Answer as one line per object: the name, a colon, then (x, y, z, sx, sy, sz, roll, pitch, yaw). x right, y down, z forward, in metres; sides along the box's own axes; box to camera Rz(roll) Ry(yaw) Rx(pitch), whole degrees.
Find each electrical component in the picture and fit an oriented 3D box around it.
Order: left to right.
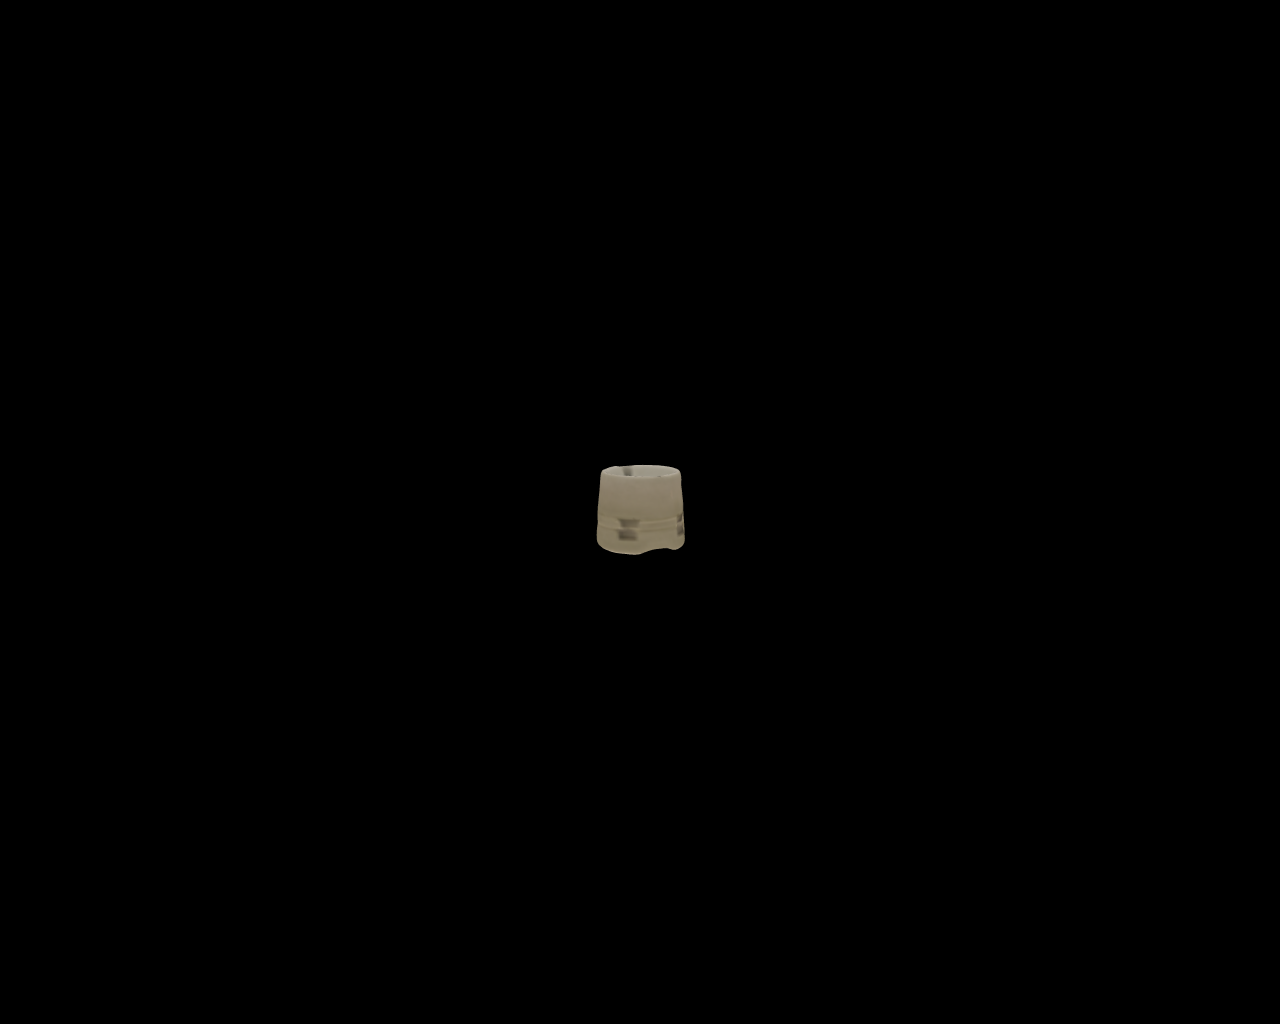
electrical component: (0.001, -0.003, 0.650, 0.055, 0.047, 0.055, 0, 12, 0)
